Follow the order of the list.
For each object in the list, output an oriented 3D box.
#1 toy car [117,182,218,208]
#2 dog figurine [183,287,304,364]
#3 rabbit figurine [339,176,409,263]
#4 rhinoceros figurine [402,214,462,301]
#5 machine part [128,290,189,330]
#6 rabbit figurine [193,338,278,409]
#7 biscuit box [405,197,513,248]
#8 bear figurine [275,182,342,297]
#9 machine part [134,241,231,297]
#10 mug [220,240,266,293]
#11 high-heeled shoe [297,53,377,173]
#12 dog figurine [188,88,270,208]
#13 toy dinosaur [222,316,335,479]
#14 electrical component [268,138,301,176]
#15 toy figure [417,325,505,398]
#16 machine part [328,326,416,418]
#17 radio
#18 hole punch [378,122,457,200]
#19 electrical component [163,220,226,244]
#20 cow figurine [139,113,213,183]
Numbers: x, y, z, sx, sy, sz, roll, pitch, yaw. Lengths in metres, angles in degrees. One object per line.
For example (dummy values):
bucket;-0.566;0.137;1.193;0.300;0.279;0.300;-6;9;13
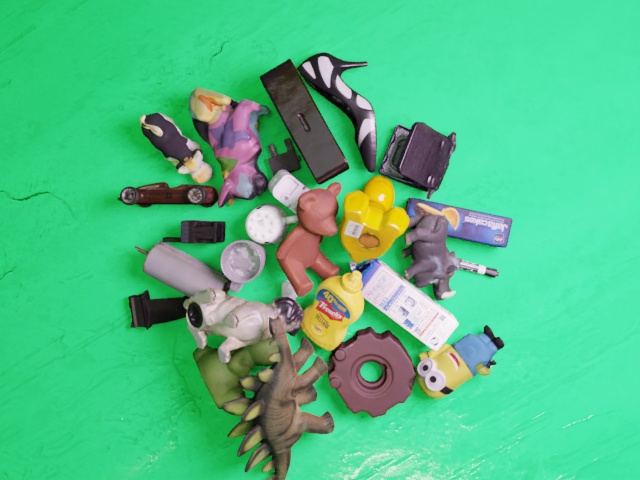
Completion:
toy car;-0.308;-0.091;1.091;0.202;0.089;0.053;1;93;7
dog figurine;-0.145;0.140;1.041;0.172;0.190;0.121;40;120;28
rabbit figurine;0.107;-0.045;1.033;0.122;0.173;0.162;11;138;6
rhinoceros figurine;0.213;0.033;1.027;0.112;0.073;0.190;-10;123;7
machine part;-0.335;0.145;1.129;0.139;0.039;0.084;-4;87;7
rabbit figurine;-0.160;0.236;1.095;0.170;0.121;0.159;-26;82;-12
biscuit box;0.267;-0.034;1.053;0.203;0.059;0.062;12;93;5
bear figurine;-0.005;-0.006;1.022;0.132;0.120;0.195;50;133;16
machine part;-0.270;0.073;1.100;0.243;0.079;0.079;27;95;3
mug;-0.147;0.049;1.073;0.081;0.107;0.109;15;98;6
high-heeled shoe;0.035;-0.249;1.058;0.145;0.086;0.248;-6;87;8
dog figurine;-0.187;-0.176;1.069;0.192;0.108;0.219;14;96;4
toy dinosaur;-0.080;0.348;1.043;0.198;0.105;0.470;-16;119;-22
electrical component;-0.070;-0.157;1.099;0.063;0.021;0.094;-18;90;5
toy figure;0.274;0.244;1.054;0.180;0.082;0.089;-32;118;-1
machine part;0.105;0.266;1.084;0.179;0.056;0.179;0;93;4
radio;-0.025;-0.219;1.037;0.073;0.131;0.229;-28;89;6
hole punch;0.188;-0.161;1.050;0.115;0.092;0.142;23;85;-27
electrical component;-0.258;-0.017;1.098;0.119;0.075;0.047;3;93;8
cow figurine;-0.287;-0.186;1.081;0.167;0.098;0.068;43;89;3
